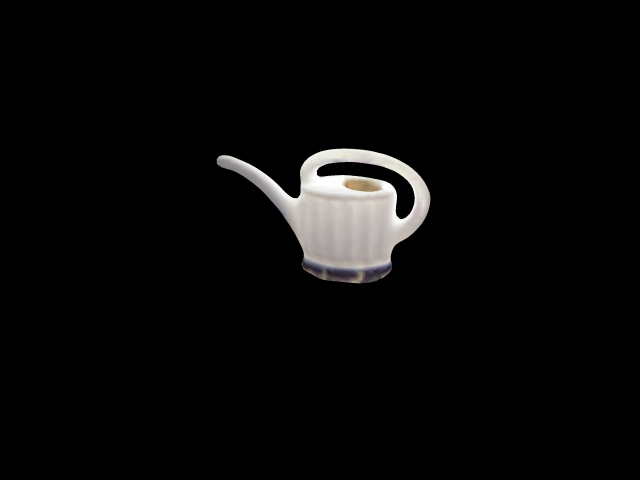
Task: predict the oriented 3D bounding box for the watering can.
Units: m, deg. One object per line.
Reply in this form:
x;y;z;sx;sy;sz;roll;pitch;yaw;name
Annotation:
0.003;-0.043;0.850;0.348;0.221;0.106;4;21;11;watering can
